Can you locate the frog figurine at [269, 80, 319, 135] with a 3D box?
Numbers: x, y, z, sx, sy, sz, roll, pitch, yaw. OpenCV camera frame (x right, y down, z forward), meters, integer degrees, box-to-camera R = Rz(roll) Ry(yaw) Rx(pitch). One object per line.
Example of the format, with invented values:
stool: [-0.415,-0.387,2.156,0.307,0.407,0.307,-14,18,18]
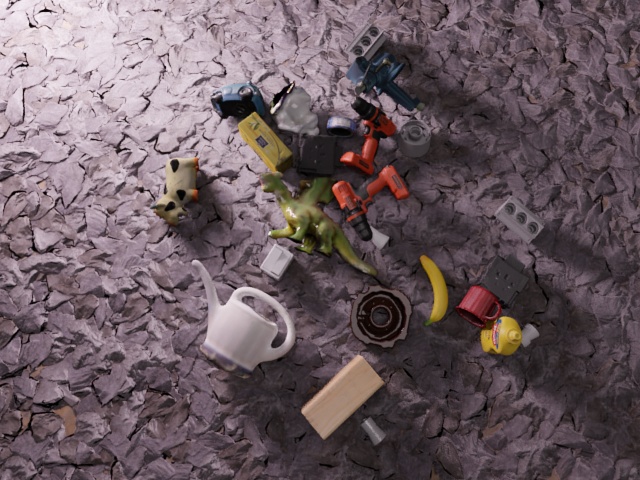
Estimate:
frog figurine: [-0.066,-0.373,1.521,0.157,0.139,0.122,38,158,-31]

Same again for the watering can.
watering can: [-0.237,0.218,1.364,0.348,0.226,0.103,30,170,5]

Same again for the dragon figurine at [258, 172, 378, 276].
dragon figurine: [0.004,-0.073,1.448,0.121,0.409,0.246,142,149,-68]
